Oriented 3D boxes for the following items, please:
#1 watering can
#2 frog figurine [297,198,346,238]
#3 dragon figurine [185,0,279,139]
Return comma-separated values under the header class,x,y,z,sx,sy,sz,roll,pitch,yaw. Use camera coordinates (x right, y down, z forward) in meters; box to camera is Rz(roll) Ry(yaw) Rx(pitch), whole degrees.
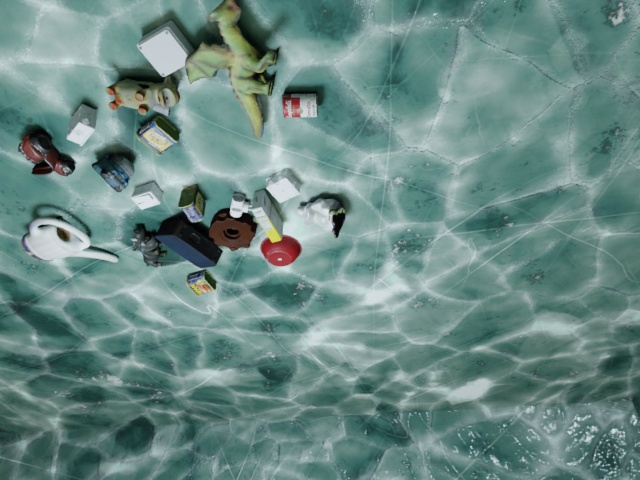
class,x,y,z,sx,sy,sz,roll,pitch,yaw
watering can,-0.945,0.025,1.923,0.223,0.106,0.341,-17,143,18
frog figurine,0.006,-0.091,1.810,0.160,0.124,0.135,20,158,34
dragon figurine,-0.242,-0.451,1.399,0.242,0.125,0.400,10,134,-9
